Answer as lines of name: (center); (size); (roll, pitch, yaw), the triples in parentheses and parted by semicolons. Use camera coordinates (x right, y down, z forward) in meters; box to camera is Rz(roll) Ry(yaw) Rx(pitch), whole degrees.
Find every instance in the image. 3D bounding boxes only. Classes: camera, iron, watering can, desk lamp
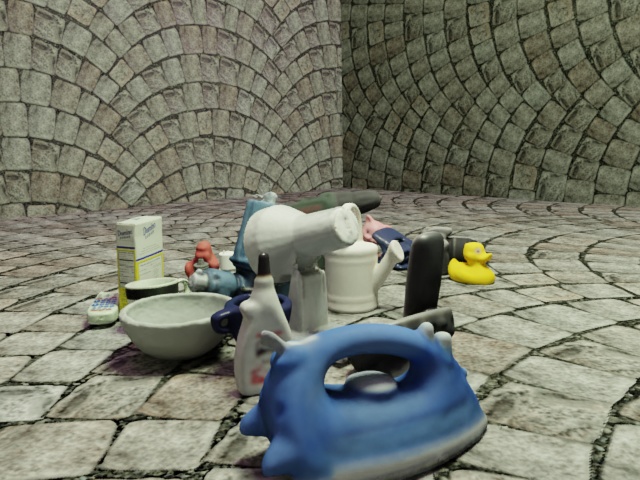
camera: (0.301, 0.021, 1.352); (0.136, 0.101, 0.143); (2, 10, 14)
iron: (0.056, 0.141, 0.555); (0.259, 0.141, 0.118); (-5, 11, -22)
watering can: (0.065, 0.029, 1.052); (0.172, 0.194, 0.101); (-1, 10, 2)
desk lamp: (-0.012, 0.053, 0.862); (0.202, 0.213, 0.118); (7, 13, 40)

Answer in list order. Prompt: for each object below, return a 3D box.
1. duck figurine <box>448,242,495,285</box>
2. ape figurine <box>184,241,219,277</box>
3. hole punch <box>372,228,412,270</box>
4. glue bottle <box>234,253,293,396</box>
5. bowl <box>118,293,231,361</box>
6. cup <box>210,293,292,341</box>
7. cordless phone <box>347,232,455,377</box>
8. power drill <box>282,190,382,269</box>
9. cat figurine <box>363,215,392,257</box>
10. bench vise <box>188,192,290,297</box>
duck figurine: (0.329, 0.047, 1.244); (0.104, 0.086, 0.078); (8, 13, 41)
ape figurine: (-0.259, 0.048, 1.273); (0.077, 0.092, 0.076); (3, 11, 22)
hole punch: (0.189, 0.019, 1.406); (0.100, 0.091, 0.109); (6, 12, 36)
glue bottle: (-0.068, 0.101, 0.704); (0.078, 0.173, 0.037); (-6, 11, -28)
bowl: (-0.203, 0.131, 0.833); (0.167, 0.075, 0.167); (-1, 10, 0)
cup: (-0.092, 0.129, 0.774); (0.118, 0.095, 0.091); (-9, 13, -40)
cordless phone: (0.109, 0.084, 0.754); (0.148, 0.185, 0.093); (-9, 13, -39)
power drill: (0.011, 0.004, 1.160); (0.229, 0.208, 0.075); (0, 10, 4)
cat figurine: (0.122, -0.010, 1.500); (0.127, 0.118, 0.067); (7, 12, 38)
bench vise: (-0.118, 0.033, 0.970); (0.121, 0.220, 0.208); (5, 11, 29)
